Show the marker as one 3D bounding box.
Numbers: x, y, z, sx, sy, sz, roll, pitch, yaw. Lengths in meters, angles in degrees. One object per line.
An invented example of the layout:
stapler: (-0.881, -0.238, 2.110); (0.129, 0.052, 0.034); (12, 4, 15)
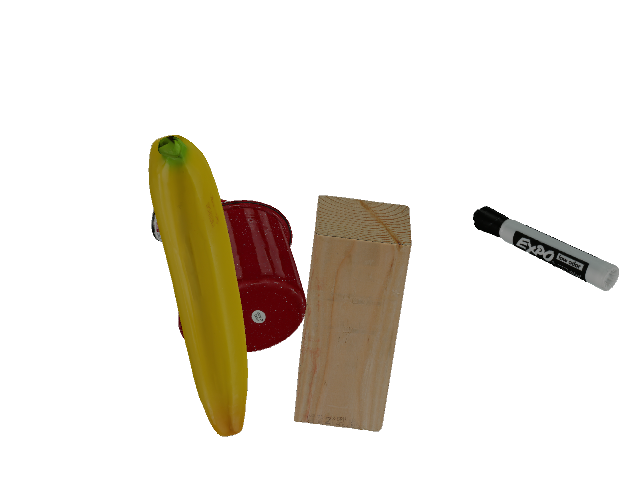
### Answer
marker: (0.158, 0.003, 0.764); (0.020, 0.020, 0.121); (0, 22, -46)

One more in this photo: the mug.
mug: (-0.067, 0.037, 0.816); (0.117, 0.081, 0.093); (-39, -47, 20)

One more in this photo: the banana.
banana: (-0.070, 0.018, 0.604); (0.037, 0.198, 0.069); (-5, 31, 8)

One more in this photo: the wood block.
wood block: (0.030, 0.071, 1.036); (0.090, 0.206, 0.090); (7, 26, 0)

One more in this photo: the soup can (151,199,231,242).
soup can: (-0.137, -0.019, 1.248); (0.102, 0.068, 0.068); (15, 5, 18)
